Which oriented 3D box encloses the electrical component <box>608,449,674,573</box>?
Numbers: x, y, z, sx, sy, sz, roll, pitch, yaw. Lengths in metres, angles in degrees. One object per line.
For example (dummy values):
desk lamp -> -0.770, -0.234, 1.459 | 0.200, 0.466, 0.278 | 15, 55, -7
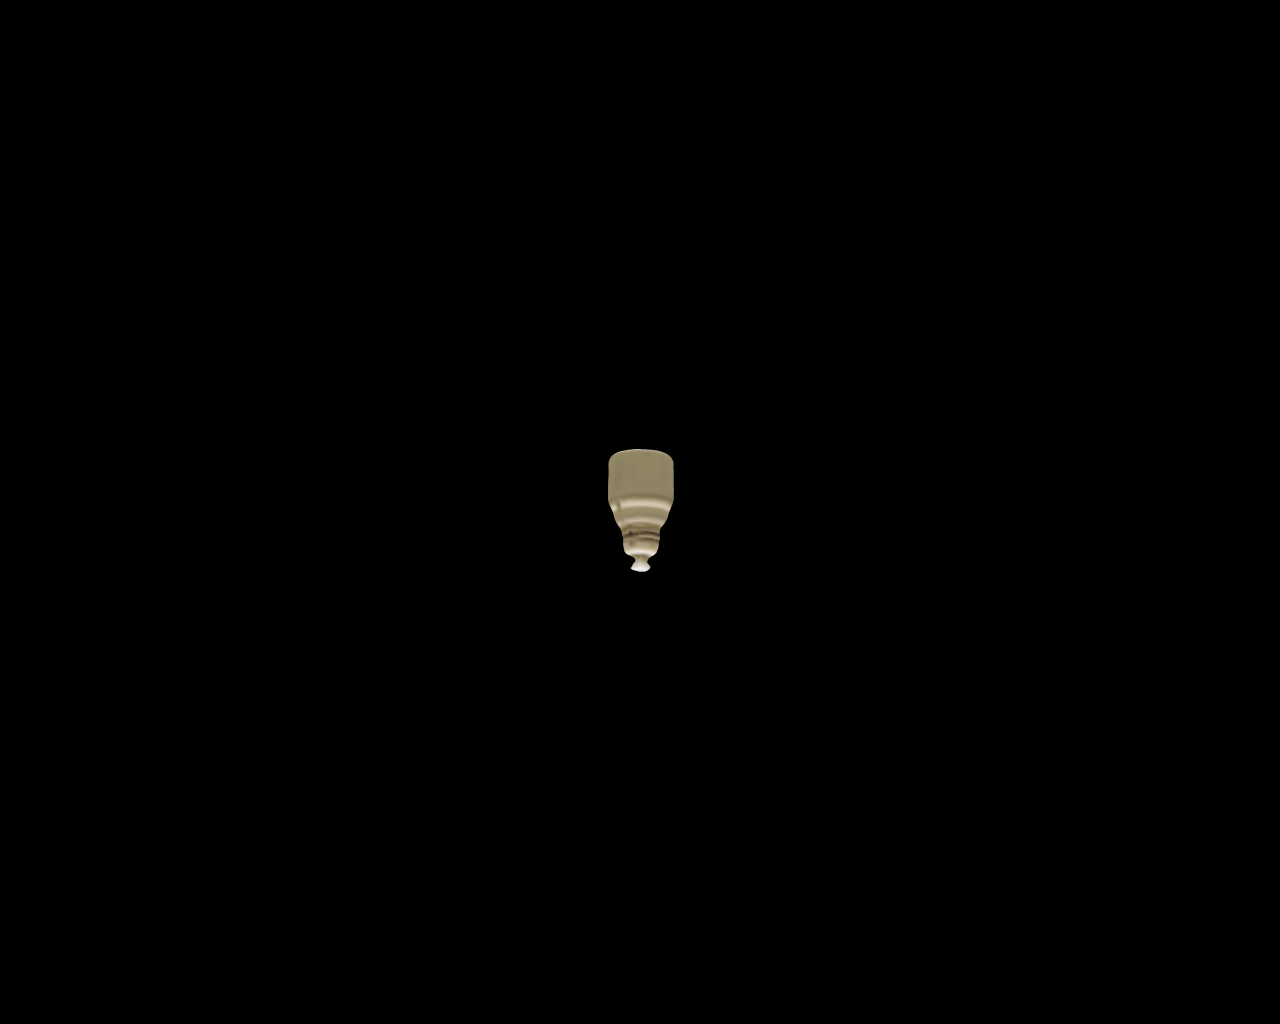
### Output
electrical component -> 0.001, -0.003, 0.650 | 0.040, 0.078, 0.040 | 0, -14, 0
